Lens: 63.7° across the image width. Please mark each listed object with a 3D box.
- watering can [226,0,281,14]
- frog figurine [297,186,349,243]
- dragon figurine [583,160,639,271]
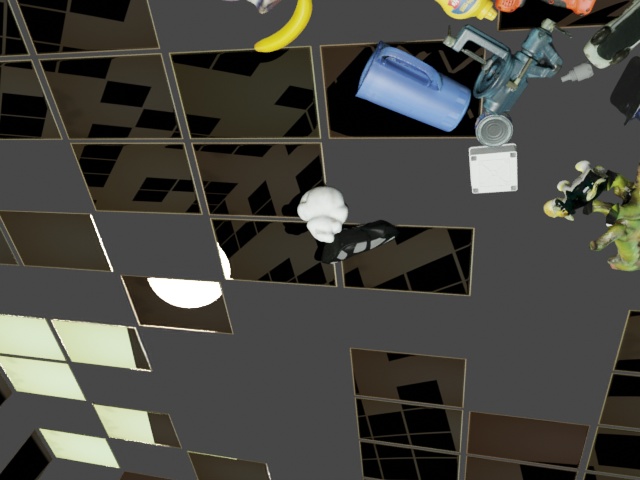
[{"bbox_3d":[-0.125,-0.636,1.079,0.223,0.342,0.106,39,35,-13],"label":"watering can"},{"bbox_3d":[0.004,-0.069,1.381,0.163,0.137,0.120,-67,168,-55],"label":"frog figurine"},{"bbox_3d":[0.781,-0.068,1.208,0.125,0.243,0.400,-82,-174,-47],"label":"dragon figurine"}]
